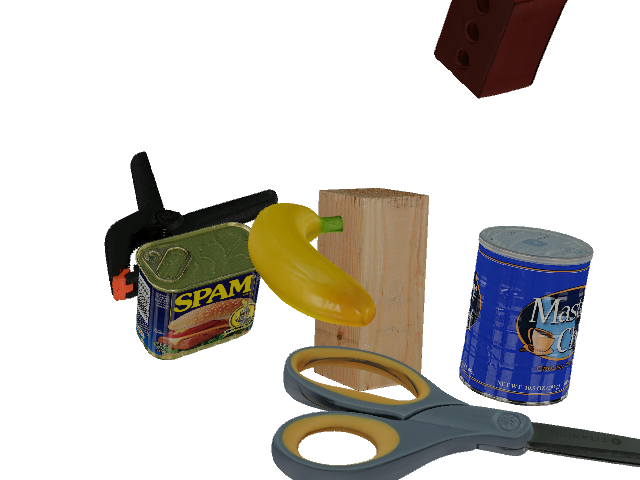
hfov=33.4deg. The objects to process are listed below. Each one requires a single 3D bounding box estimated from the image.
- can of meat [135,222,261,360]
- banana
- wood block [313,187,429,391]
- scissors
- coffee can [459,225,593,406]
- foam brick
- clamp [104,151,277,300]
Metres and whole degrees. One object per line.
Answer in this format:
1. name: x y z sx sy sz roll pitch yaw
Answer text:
1. can of meat: -0.098 0.042 0.859 0.101 0.084 0.057 -16 48 -28
2. banana: -0.011 0.008 0.672 0.069 0.037 0.198 -3 19 -3
3. wood block: 0.054 0.049 1.172 0.090 0.206 0.091 -4 11 -35
4. scissors: 0.067 0.091 0.456 0.202 0.016 0.096 16 34 23
5. coffee can: 0.188 0.067 0.983 0.103 0.140 0.103 5 16 -2
6. foam brick: 0.117 -0.142 0.700 0.051 0.078 0.053 -20 54 -30
7. clamp: -0.159 -0.017 1.059 0.165 0.036 0.209 21 40 17
